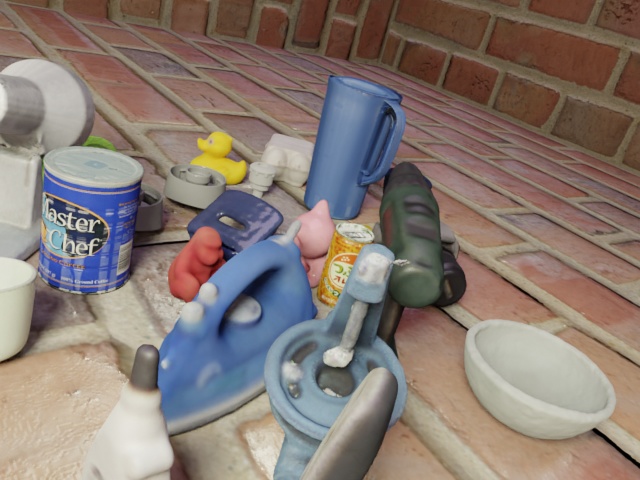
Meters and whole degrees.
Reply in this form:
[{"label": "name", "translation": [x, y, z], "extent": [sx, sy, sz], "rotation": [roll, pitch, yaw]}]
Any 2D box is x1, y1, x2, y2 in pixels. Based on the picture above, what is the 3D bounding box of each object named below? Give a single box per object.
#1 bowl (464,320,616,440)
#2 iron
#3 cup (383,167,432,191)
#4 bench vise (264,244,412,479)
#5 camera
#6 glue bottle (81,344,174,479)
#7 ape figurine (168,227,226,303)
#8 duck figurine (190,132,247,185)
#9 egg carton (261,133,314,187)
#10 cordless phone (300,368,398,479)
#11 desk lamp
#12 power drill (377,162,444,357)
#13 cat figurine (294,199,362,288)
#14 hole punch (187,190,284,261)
[{"label": "bowl", "translation": [0.231, 0.165, 0.639], "extent": [0.167, 0.075, 0.167], "rotation": [13, 24, -6]}, {"label": "iron", "translation": [-0.086, 0.072, 0.560], "extent": [0.118, 0.141, 0.259], "rotation": [23, 25, 16]}, {"label": "cup", "translation": [0.150, -0.077, 1.083], "extent": [0.091, 0.095, 0.118], "rotation": [27, 26, 24]}, {"label": "bench vise", "translation": [0.014, 0.083, 0.503], "extent": [0.122, 0.220, 0.207], "rotation": [10, 25, -12]}, {"label": "camera", "translation": [0.154, 0.029, 0.852], "extent": [0.143, 0.101, 0.136], "rotation": [9, 25, -15]}, {"label": "glue bottle", "translation": [-0.118, 0.138, 0.360], "extent": [0.037, 0.173, 0.077], "rotation": [-8, 34, -42]}, {"label": "ape figurine", "translation": [-0.141, 0.028, 0.680], "extent": [0.076, 0.092, 0.078], "rotation": [33, 29, 34]}, {"label": "duck figurine", "translation": [-0.183, -0.155, 1.054], "extent": [0.104, 0.086, 0.077], "rotation": [13, 24, -7]}, {"label": "egg carton", "translation": [-0.064, -0.166, 1.172], "extent": [0.107, 0.069, 0.150], "rotation": [14, 24, -5]}, {"label": "cordless phone", "translation": [-0.009, 0.172, 0.340], "extent": [0.094, 0.185, 0.148], "rotation": [20, 24, 9]}, {"label": "desk lamp", "translation": [-0.357, -0.098, 0.667], "extent": [0.118, 0.213, 0.203], "rotation": [14, 24, -4]}, {"label": "power drill", "translation": [0.082, 0.036, 0.660], "extent": [0.075, 0.208, 0.229], "rotation": [13, 24, -6]}, {"label": "cat figurine", "translation": [0.007, 0.003, 0.795], "extent": [0.128, 0.118, 0.067], "rotation": [0, 29, -32]}, {"label": "hole punch", "translation": [-0.115, -0.008, 0.776], "extent": [0.108, 0.091, 0.101], "rotation": [25, 26, 20]}]
